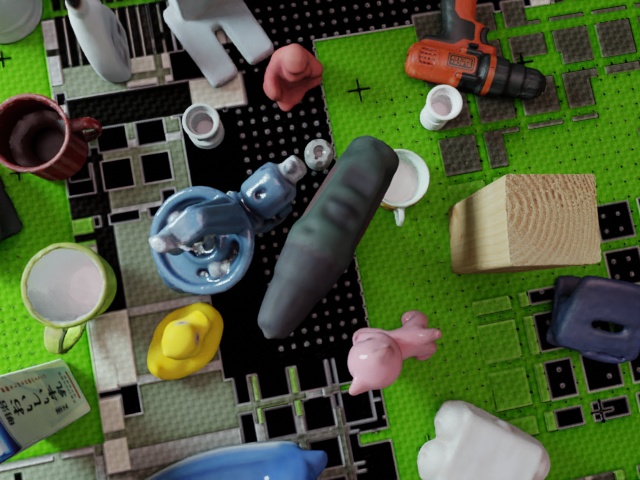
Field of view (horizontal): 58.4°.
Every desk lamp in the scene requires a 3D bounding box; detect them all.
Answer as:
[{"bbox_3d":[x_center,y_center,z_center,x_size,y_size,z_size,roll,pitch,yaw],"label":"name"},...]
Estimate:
[{"bbox_3d":[-0.146,-0.315,0.652,0.118,0.213,0.203,-36,87,-5],"label":"desk lamp"}]

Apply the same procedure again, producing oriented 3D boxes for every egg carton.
[{"bbox_3d":[0.196,0.263,0.685,0.150,0.069,0.107,26,84,0],"label":"egg carton"}]

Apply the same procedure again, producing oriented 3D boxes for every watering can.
[{"bbox_3d":[-0.412,-0.307,0.647,0.173,0.194,0.101,-33,87,-5],"label":"watering can"}]

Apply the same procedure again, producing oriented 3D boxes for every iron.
[{"bbox_3d":[-0.114,0.303,0.629,0.258,0.141,0.119,-6,85,-3],"label":"iron"}]

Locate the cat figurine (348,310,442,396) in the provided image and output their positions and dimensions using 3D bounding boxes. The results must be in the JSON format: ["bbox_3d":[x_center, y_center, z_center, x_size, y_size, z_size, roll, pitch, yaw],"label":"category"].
[{"bbox_3d":[0.083,0.131,0.668,0.128,0.117,0.067,-22,86,-5],"label":"cat figurine"}]

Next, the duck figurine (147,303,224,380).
[{"bbox_3d":[-0.163,0.121,0.672,0.077,0.086,0.104,43,84,2],"label":"duck figurine"}]

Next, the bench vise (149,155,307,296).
[{"bbox_3d":[-0.111,-0.031,0.622,0.121,0.219,0.207,32,84,1],"label":"bench vise"}]

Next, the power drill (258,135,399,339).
[{"bbox_3d":[0.006,0.002,0.631,0.075,0.208,0.230,29,84,1],"label":"power drill"}]

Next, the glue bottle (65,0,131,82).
[{"bbox_3d":[-0.261,-0.247,0.659,0.037,0.173,0.078,-7,85,-3],"label":"glue bottle"}]

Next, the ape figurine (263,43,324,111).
[{"bbox_3d":[-0.033,-0.211,0.708,0.078,0.092,0.076,-6,85,-3],"label":"ape figurine"}]

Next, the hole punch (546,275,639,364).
[{"bbox_3d":[0.346,0.097,0.698,0.108,0.091,0.101,12,84,-1],"label":"hole punch"}]

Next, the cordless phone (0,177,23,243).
[{"bbox_3d":[-0.426,-0.051,0.625,0.094,0.185,0.147,-31,86,-5],"label":"cordless phone"}]
